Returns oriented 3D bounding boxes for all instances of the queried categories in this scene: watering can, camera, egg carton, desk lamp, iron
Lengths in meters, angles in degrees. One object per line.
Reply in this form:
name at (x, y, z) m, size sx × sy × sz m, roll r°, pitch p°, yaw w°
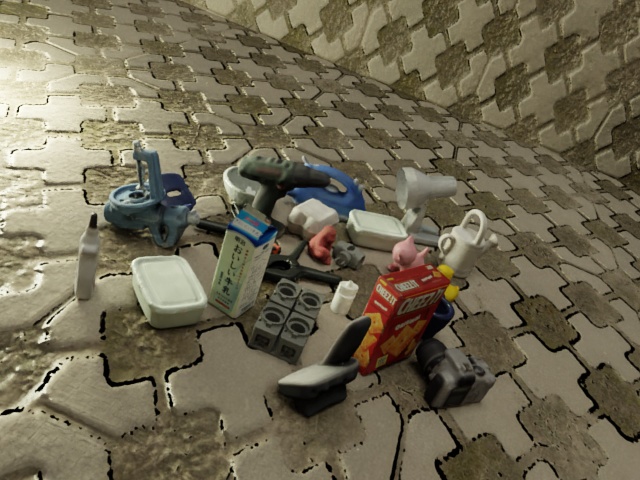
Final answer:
watering can at (0.419, 0.002, 1.614) m, size 0.173 × 0.194 × 0.100 m, roll -7°, pitch 40°, yaw -39°
camera at (0.273, 0.264, 1.193) m, size 0.143 × 0.101 × 0.136 m, roll 2°, pitch 35°, yaw -29°
egg carton at (-0.019, -0.055, 1.555) m, size 0.107 × 0.069 × 0.151 m, roll 31°, pitch 31°, yaw 16°
desk lamp at (0.301, -0.105, 1.693) m, size 0.204 × 0.213 × 0.117 m, roll 10°, pitch 32°, yaw -18°
iron at (0.038, -0.147, 1.668) m, size 0.258 × 0.141 × 0.118 m, roll 18°, pitch 30°, yaw -6°

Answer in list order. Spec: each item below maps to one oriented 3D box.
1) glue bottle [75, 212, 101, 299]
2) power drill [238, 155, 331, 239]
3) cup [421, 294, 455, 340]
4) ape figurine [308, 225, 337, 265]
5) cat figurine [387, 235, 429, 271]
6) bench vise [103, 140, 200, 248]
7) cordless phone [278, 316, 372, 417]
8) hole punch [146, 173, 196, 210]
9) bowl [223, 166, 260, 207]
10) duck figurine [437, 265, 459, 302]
glue bottle at (-0.430, 0.023, 1.067) m, size 0.037 × 0.173 × 0.078 m, roll 6°, pitch 33°, yaw -24°
power drill at (-0.107, -0.114, 1.458) m, size 0.229 × 0.208 × 0.075 m, roll 21°, pitch 30°, yaw 0°
cup at (0.255, 0.177, 1.328) m, size 0.091 × 0.095 × 0.118 m, roll 28°, pitch 31°, yaw 11°
ape figurine at (0.013, 0.005, 1.456) m, size 0.076 × 0.092 × 0.078 m, roll 30°, pitch 31°, yaw 15°
cat figurine at (0.235, 0.043, 1.508) m, size 0.128 × 0.118 × 0.067 m, roll -1°, pitch 37°, yaw -33°
bench vise at (-0.363, -0.106, 1.272) m, size 0.208 × 0.220 × 0.121 m, roll 11°, pitch 32°, yaw -17°
cordless phone at (0.015, 0.212, 1.030) m, size 0.094 × 0.185 × 0.148 m, roll 39°, pitch 35°, yaw 28°
hole punch at (-0.362, -0.103, 1.397) m, size 0.101 × 0.091 × 0.109 m, roll 35°, pitch 33°, yaw 23°
bowl at (-0.189, -0.132, 1.568) m, size 0.167 × 0.075 × 0.167 m, roll 16°, pitch 30°, yaw -9°
duck figurine at (0.318, 0.107, 1.490) m, size 0.104 × 0.086 × 0.077 m, roll 23°, pitch 30°, yaw 3°
